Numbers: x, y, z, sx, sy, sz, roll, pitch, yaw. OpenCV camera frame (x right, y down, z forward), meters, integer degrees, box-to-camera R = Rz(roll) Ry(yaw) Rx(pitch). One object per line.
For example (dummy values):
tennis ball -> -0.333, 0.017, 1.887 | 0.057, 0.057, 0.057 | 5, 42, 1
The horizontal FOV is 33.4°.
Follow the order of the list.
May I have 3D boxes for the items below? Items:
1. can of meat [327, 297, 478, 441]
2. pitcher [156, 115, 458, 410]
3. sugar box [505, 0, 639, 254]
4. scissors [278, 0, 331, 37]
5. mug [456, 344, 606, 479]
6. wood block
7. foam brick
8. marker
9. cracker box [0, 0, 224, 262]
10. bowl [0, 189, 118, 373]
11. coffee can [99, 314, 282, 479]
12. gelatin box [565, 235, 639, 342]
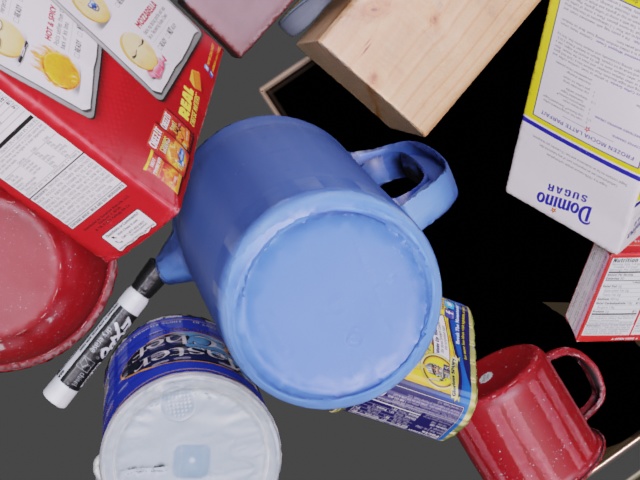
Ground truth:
can of meat -> 0.055, 0.076, 0.708 | 0.083, 0.102, 0.058 | 20, 136, -16
pitcher -> -0.004, 0.001, 0.607 | 0.145, 0.243, 0.149 | 21, 98, -14
sugar box -> 0.179, -0.085, 0.666 | 0.048, 0.093, 0.176 | -35, 146, -33
scissors -> 0.003, -0.141, 0.618 | 0.016, 0.201, 0.096 | 42, 114, -12
mug -> 0.146, 0.119, 0.739 | 0.117, 0.093, 0.081 | -33, 99, -10
wood block -> 0.090, -0.174, 0.672 | 0.090, 0.091, 0.206 | 40, 91, -15
foam brick -> -0.045, -0.160, 0.670 | 0.051, 0.053, 0.078 | 42, 92, -14
marker -> -0.139, 0.060, 0.709 | 0.020, 0.020, 0.121 | 39, 91, -14
cracker box -> -0.161, -0.111, 0.580 | 0.213, 0.164, 0.072 | 39, 125, -26
bowl -> -0.208, 0.013, 0.670 | 0.162, 0.055, 0.162 | -2, 101, -10
coffee can -> -0.084, 0.112, 0.666 | 0.102, 0.140, 0.103 | -2, 100, -10
gelatin box -> 0.220, 0.031, 0.745 | 0.073, 0.030, 0.089 | -1, 131, -11
